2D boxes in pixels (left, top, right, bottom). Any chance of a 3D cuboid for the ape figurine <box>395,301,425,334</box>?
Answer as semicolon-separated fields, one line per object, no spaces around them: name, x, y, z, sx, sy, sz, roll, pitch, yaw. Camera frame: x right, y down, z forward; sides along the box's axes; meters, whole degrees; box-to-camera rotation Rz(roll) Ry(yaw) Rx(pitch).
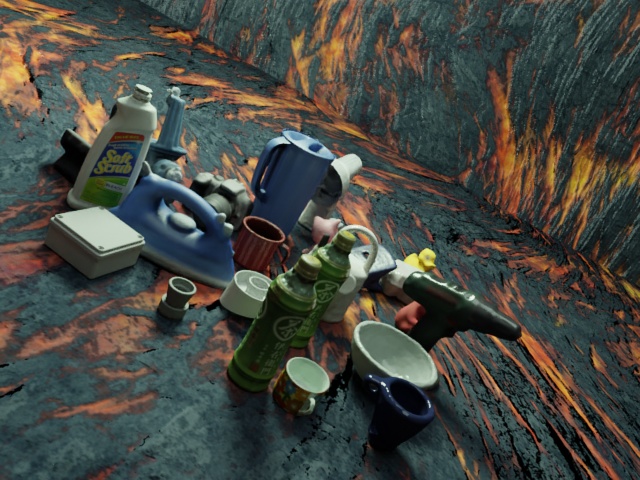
ape figurine;0.211;0.162;1.240;0.076;0.092;0.078;37;23;20

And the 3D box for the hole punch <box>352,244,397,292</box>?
hole punch;0.113;0.059;1.349;0.101;0.091;0.108;12;27;-37

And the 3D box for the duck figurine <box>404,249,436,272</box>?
duck figurine;0.277;0.062;1.553;0.078;0.086;0.104;16;25;-29

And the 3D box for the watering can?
watering can;0.046;0.062;1.119;0.101;0.194;0.172;17;24;-27

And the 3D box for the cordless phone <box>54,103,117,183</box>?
cordless phone;-0.427;-0.196;1.118;0.147;0.185;0.094;35;22;16

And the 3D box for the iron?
iron;-0.242;-0.027;1.032;0.258;0.141;0.119;29;21;0

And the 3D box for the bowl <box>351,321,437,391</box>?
bowl;0.119;0.223;1.013;0.168;0.074;0.167;25;22;-10

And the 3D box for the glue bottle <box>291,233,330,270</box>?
glue bottle;-0.023;0.060;1.066;0.078;0.173;0.037;13;26;-35

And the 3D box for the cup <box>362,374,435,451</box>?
cup;0.102;0.265;0.872;0.117;0.095;0.092;32;22;6

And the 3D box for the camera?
camera;-0.227;-0.085;1.235;0.143;0.100;0.137;31;21;5

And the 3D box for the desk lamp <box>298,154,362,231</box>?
desk lamp;0.022;-0.123;1.475;0.117;0.213;0.204;35;22;15

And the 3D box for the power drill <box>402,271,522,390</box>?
power drill;0.233;0.175;1.081;0.229;0.208;0.076;39;24;25

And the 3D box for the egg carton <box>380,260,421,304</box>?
egg carton;0.219;0.111;1.396;0.150;0.069;0.107;24;22;-12

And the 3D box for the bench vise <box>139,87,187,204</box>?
bench vise;-0.316;-0.199;1.217;0.206;0.219;0.122;41;24;28

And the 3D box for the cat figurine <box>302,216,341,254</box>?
cat figurine;0.012;0.005;1.309;0.067;0.117;0.127;19;24;-25
